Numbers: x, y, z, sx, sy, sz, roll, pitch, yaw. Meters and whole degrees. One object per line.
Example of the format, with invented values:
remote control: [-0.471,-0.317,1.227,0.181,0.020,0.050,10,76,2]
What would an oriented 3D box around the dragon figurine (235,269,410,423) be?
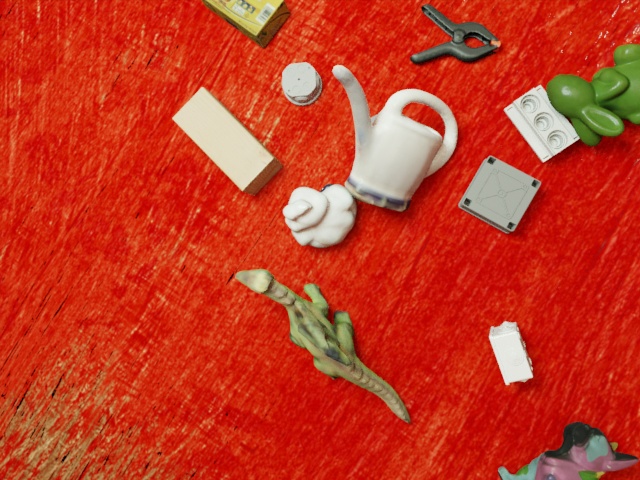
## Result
dragon figurine: [0.015,0.187,0.906,0.413,0.241,0.122,41,89,11]

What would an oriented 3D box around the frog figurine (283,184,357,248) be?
frog figurine: [0.003,-0.048,0.962,0.137,0.159,0.123,-36,84,6]

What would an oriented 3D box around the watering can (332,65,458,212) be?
watering can: [0.112,-0.166,0.905,0.105,0.347,0.221,42,114,43]
